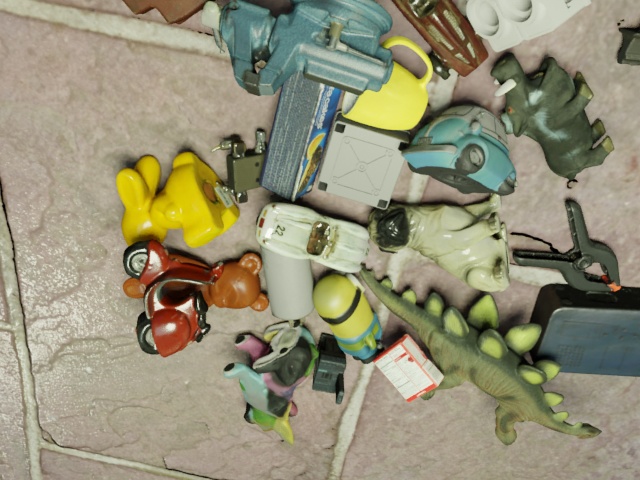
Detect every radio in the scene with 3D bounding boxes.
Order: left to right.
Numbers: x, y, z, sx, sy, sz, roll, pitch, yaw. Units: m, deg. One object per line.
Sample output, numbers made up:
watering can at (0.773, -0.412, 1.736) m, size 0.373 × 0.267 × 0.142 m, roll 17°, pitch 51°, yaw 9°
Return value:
radio at (0.456, 0.142, 0.844) m, size 0.230 × 0.073 × 0.130 m, roll 1°, pitch 119°, yaw 5°

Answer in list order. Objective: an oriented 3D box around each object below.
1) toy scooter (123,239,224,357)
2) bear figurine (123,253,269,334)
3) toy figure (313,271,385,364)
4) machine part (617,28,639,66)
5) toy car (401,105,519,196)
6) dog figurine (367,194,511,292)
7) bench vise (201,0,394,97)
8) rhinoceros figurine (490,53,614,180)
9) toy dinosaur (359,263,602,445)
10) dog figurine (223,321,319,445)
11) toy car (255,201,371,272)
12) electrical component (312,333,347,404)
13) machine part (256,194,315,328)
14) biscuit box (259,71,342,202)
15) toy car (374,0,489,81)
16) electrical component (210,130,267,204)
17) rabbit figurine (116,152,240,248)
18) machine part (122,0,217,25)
toy scooter at (-0.201, 0.083, 0.777) m, size 0.135 × 0.075 × 0.183 m, roll -6°, pitch 109°, yaw -5°
bear figurine at (-0.190, 0.087, 0.865) m, size 0.196 × 0.132 × 0.120 m, roll 3°, pitch 116°, yaw 13°
toy figure at (0.050, 0.130, 0.875) m, size 0.082 × 0.089 × 0.179 m, roll -8°, pitch 122°, yaw 23°
machine part at (0.412, -0.273, 0.634) m, size 0.084 × 0.039 × 0.138 m, roll 13°, pitch 122°, yaw 6°
toy car at (0.194, -0.121, 0.700) m, size 0.161 × 0.109 × 0.103 m, roll 16°, pitch 87°, yaw -32°
dog figurine at (0.178, 0.013, 0.799) m, size 0.191 × 0.121 × 0.172 m, roll -7°, pitch 109°, yaw 24°
bench vise at (-0.010, -0.273, 0.603) m, size 0.224 × 0.129 × 0.240 m, roll 17°, pitch 94°, yaw 7°
rhinoceros figurine at (0.296, -0.164, 0.695) m, size 0.112 × 0.073 × 0.190 m, roll -30°, pitch 114°, yaw 33°
toy dinosaur at (0.235, 0.177, 0.854) m, size 0.472 × 0.105 × 0.198 m, roll 29°, pitch 130°, yaw 8°
dog figurine at (-0.067, 0.264, 0.963) m, size 0.192 × 0.108 × 0.219 m, roll -17°, pitch 120°, yaw 13°
toy car at (-0.002, -0.002, 0.774) m, size 0.201 × 0.056 × 0.073 m, roll 16°, pitch 92°, yaw -37°
electrical component at (0.016, 0.225, 0.919) m, size 0.048 × 0.119 × 0.074 m, roll 11°, pitch 122°, yaw -4°
machine part at (-0.052, 0.038, 0.845) m, size 0.079 × 0.079 × 0.242 m, roll -2°, pitch 120°, yaw 8°
biscuit box at (-0.023, -0.156, 0.733) m, size 0.063 × 0.059 × 0.202 m, roll 29°, pitch 122°, yaw 18°
toy car at (0.131, -0.284, 0.656) m, size 0.089 × 0.053 × 0.202 m, roll -39°, pitch 107°, yaw 21°
electrical component at (-0.114, -0.107, 0.787) m, size 0.078 × 0.045 × 0.102 m, roll -24°, pitch 127°, yaw -28°
rabbit figurine at (-0.233, -0.044, 0.799) m, size 0.173 × 0.122 × 0.162 m, roll -28°, pitch 107°, yaw 22°
machine part at (-0.171, -0.377, 0.622) m, size 0.201 × 0.087 × 0.200 m, roll -27°, pitch 113°, yaw 18°
